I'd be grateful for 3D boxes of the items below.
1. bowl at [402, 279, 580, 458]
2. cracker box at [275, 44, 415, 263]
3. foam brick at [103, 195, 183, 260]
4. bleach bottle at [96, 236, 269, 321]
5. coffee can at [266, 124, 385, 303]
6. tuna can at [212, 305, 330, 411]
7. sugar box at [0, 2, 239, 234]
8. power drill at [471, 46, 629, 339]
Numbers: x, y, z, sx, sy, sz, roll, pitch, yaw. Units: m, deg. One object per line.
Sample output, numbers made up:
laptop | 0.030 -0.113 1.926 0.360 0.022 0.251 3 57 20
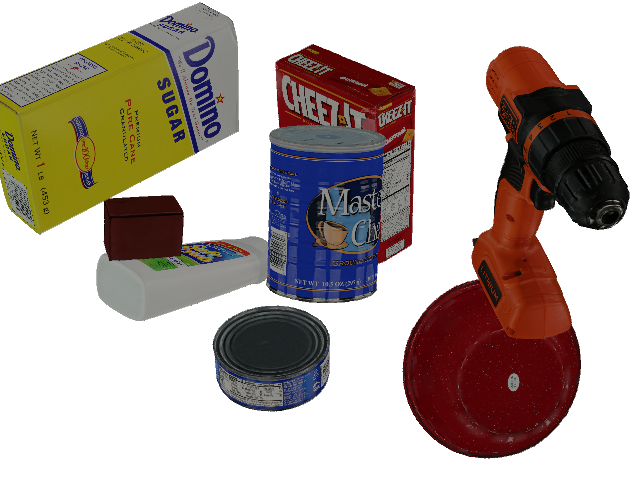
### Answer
bowl | 0.154 0.115 0.910 0.162 0.162 0.055 0 5 -8
cracker box | 0.027 -0.098 1.241 0.072 0.214 0.164 -31 44 -34
foam brick | -0.188 -0.014 1.127 0.078 0.051 0.053 -4 24 -17
bleach bottle | -0.150 0.035 1.347 0.103 0.068 0.250 25 28 39
coffee can | 0.004 -0.026 0.957 0.103 0.140 0.103 2 15 -1
tuna can | -0.035 0.086 0.786 0.086 0.034 0.086 -1 33 1
sugar box | -0.130 -0.084 0.708 0.175 0.093 0.048 -31 49 -33
power drill | 0.159 -0.020 0.762 0.057 0.188 0.184 -5 40 -8
